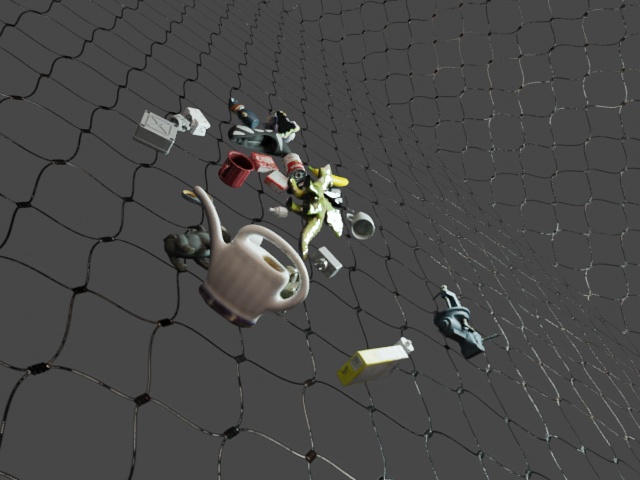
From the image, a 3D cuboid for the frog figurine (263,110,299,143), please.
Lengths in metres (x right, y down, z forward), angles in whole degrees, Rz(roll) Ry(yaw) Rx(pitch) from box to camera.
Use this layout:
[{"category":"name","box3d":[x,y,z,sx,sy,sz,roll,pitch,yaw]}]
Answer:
[{"category":"frog figurine","box3d":[-0.166,-0.451,2.083,0.137,0.123,0.160,17,-2,-21]}]

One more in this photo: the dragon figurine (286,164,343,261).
[{"category":"dragon figurine","box3d":[0.005,-0.086,1.702,0.240,0.121,0.419,27,51,-42]}]

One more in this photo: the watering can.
[{"category":"watering can","box3d":[-0.193,0.053,1.161,0.348,0.223,0.104,37,7,3]}]
